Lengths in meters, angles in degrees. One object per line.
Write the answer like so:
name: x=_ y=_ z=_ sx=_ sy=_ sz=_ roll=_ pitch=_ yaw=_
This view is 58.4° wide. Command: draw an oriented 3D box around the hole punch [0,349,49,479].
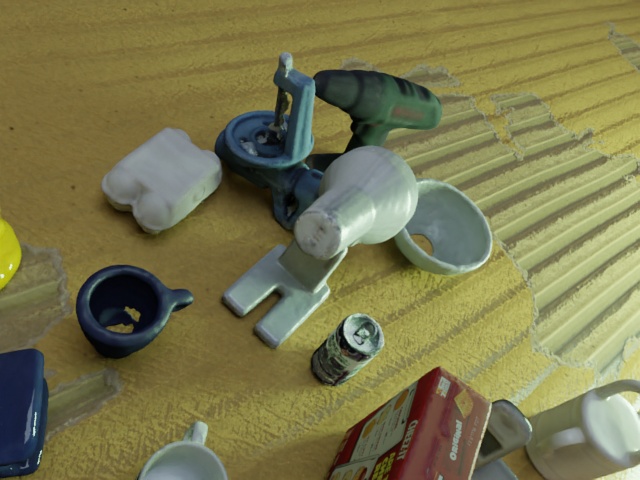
hole punch: x=-0.301 y=0.160 z=0.515 sx=0.101 sy=0.091 sz=0.108 roll=4 pitch=56 yaw=-24

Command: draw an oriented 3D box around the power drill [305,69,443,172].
power drill: x=0.059 y=-0.160 z=0.837 sx=0.230 sy=0.208 sz=0.075 roll=-8 pitch=62 yaw=-30

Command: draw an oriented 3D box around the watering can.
watering can: x=0.363 y=0.236 z=0.721 sx=0.173 sy=0.194 sz=0.101 roll=-24 pitch=70 yaw=-36

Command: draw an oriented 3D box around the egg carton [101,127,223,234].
egg carton: x=-0.200 y=-0.078 z=0.744 sx=0.107 sy=0.069 sz=0.150 roll=36 pitch=50 yaw=1

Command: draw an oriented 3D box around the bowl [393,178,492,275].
bowl: x=0.173 y=-0.009 z=0.876 sx=0.168 sy=0.074 sz=0.167 roll=13 pitch=53 yaw=-18

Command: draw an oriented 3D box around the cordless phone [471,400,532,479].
cordless phone: x=0.182 y=0.256 z=0.625 sx=0.147 sy=0.185 sz=0.094 roll=46 pitch=51 yaw=9

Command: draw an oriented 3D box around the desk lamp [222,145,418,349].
desk lamp: x=0.006 y=0.002 z=0.695 sx=0.118 sy=0.213 sz=0.204 roll=41 pitch=50 yaw=6

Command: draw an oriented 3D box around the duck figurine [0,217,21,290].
duck figurine: x=-0.358 y=0.002 z=0.600 sx=0.078 sy=0.086 sz=0.104 roll=9 pitch=54 yaw=-20

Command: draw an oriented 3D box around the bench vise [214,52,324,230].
bench vise: x=-0.030 y=-0.131 z=0.766 sx=0.207 sy=0.219 sz=0.121 roll=27 pitch=50 yaw=-6

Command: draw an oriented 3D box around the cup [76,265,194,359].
cup: x=-0.200 y=0.084 z=0.615 sx=0.118 sy=0.095 sz=0.091 roll=-8 pitch=62 yaw=-30
